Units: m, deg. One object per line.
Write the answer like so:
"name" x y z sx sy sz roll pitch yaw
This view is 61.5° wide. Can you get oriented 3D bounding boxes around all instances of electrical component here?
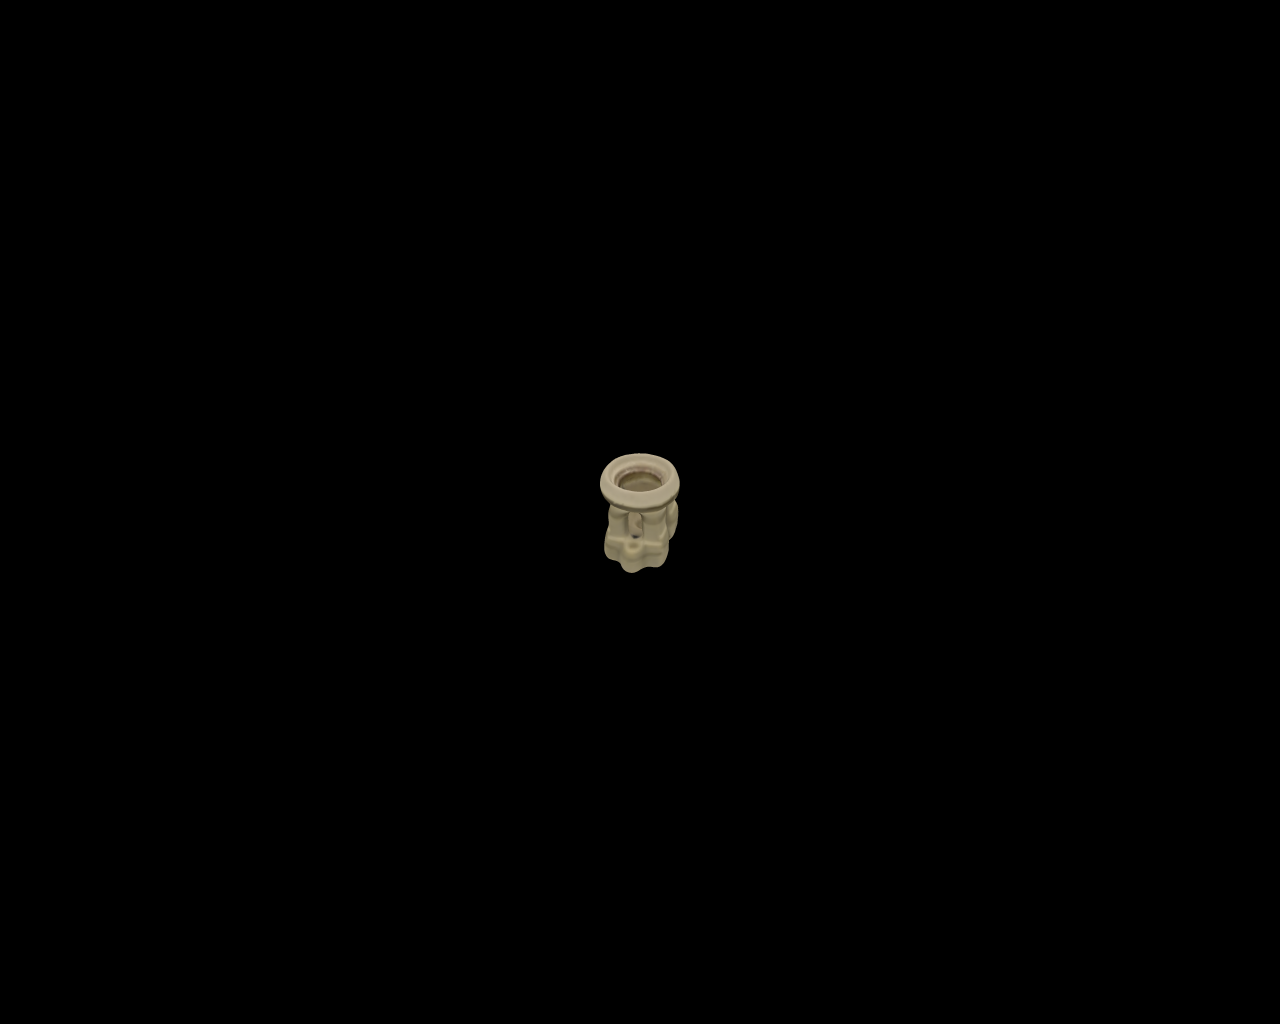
"electrical component" 0.001 -0.003 0.650 0.048 0.055 0.066 8 40 10
